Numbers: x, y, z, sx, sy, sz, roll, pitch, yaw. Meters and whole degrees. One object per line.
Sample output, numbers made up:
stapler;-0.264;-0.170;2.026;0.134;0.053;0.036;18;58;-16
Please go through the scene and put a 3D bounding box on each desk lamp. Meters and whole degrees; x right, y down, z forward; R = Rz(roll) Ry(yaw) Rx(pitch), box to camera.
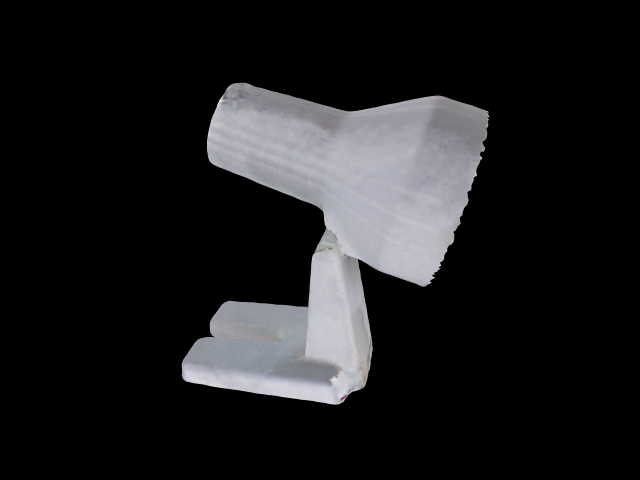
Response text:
desk lamp;0.004;0.001;0.400;0.203;0.214;0.118;4;24;10
